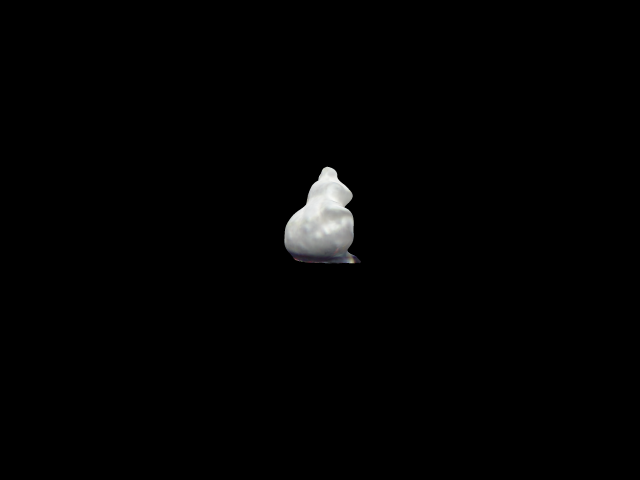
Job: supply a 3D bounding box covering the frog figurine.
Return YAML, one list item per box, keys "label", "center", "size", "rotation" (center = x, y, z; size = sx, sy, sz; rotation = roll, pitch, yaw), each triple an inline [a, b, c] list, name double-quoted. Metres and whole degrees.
- label: "frog figurine"
  center: [0.003, -0.043, 0.850]
  size: [0.123, 0.159, 0.137]
  rotation: [0, 1, -25]
